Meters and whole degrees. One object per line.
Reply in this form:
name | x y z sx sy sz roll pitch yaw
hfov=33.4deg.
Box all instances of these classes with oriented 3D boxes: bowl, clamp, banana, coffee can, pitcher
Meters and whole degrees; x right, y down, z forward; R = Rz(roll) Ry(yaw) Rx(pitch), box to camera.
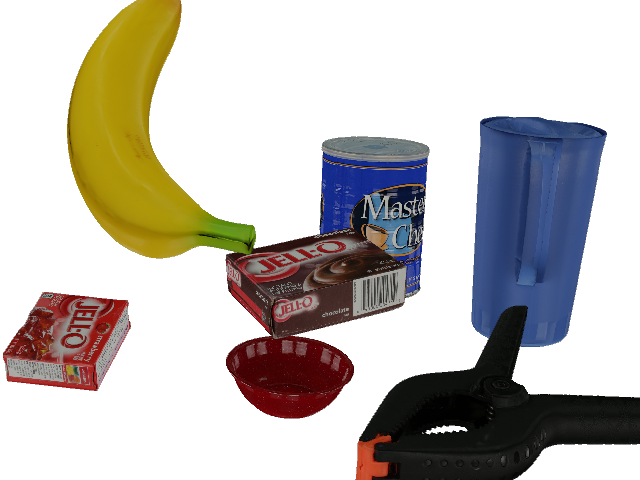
bowl | -0.040 0.179 1.348 0.162 0.055 0.162 4 21 -2
clamp | 0.102 0.095 0.630 0.209 0.036 0.165 -11 25 -27
banana | -0.084 -0.055 0.500 0.069 0.037 0.198 -5 46 -16
coffee can | 0.050 -0.023 1.032 0.103 0.140 0.103 2 15 -1
pitcher | 0.228 -0.009 1.158 0.148 0.243 0.145 -8 19 -35

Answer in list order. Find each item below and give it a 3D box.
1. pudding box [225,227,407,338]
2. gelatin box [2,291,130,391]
pudding box | -0.004 0.030 0.809 0.113 0.039 0.090 -10 25 -24
gelatin box | -0.197 0.077 0.840 0.073 0.030 0.089 6 32 7
